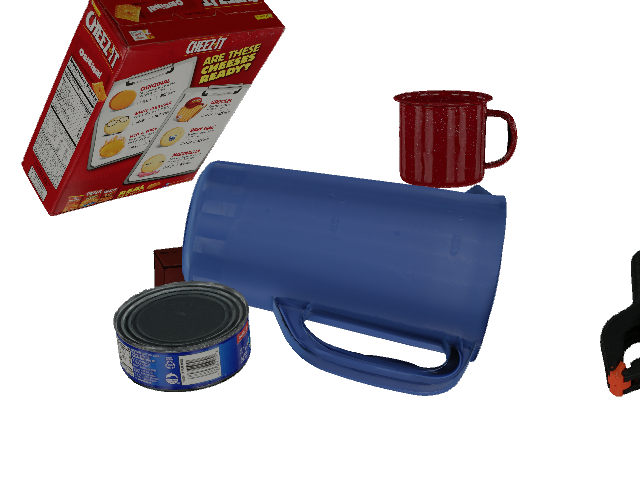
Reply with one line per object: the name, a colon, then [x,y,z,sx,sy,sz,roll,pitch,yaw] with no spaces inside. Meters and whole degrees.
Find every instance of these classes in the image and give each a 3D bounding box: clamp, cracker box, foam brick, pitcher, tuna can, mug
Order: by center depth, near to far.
tuna can: [-0.087,0.061,0.682,0.086,0.034,0.086,-2,26,1]
pitcher: [0.017,0.018,0.836,0.243,0.145,0.149,10,15,3]
cracker box: [-0.151,-0.125,0.927,0.163,0.072,0.214,-18,-25,-42]
clamp: [0.301,0.071,0.971,0.171,0.039,0.120,-34,38,-26]
mug: [0.128,-0.097,1.016,0.117,0.081,0.093,2,15,11]
foam brick: [-0.129,0.037,1.100,0.078,0.051,0.053,-6,20,-19]
